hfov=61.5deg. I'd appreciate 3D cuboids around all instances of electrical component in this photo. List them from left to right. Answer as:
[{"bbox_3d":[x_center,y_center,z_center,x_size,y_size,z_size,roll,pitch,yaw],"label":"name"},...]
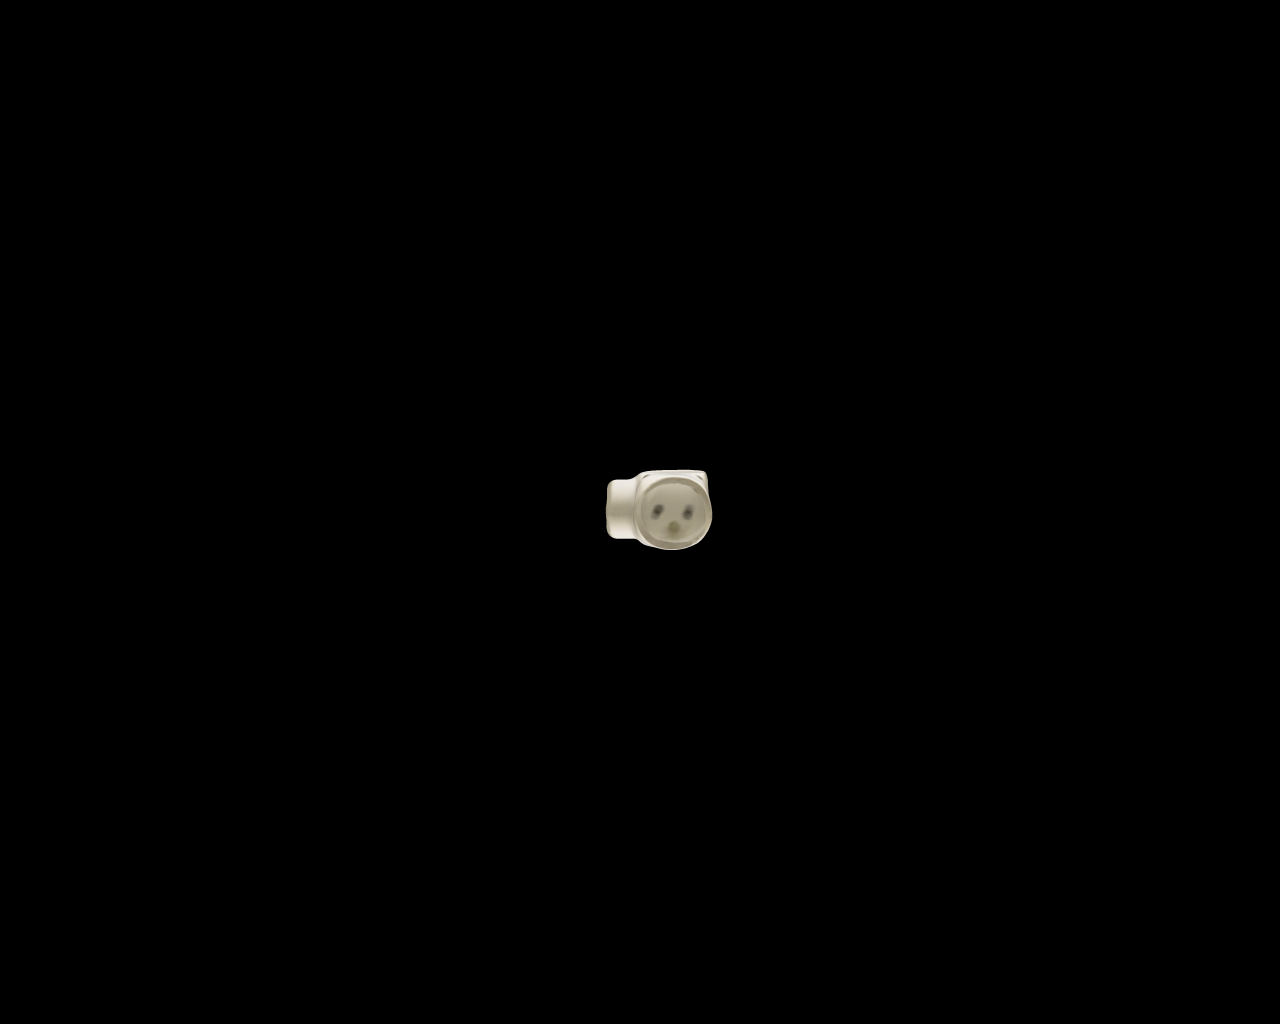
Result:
[{"bbox_3d":[0.001,-0.003,0.650,0.079,0.043,0.077,0,5,0],"label":"electrical component"}]
